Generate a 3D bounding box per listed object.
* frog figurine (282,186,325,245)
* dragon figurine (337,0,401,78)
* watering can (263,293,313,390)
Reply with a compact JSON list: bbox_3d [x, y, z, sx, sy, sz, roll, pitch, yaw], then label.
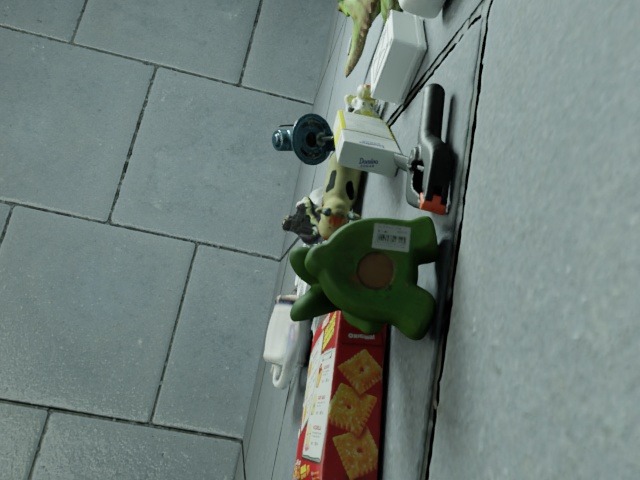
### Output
[{"bbox_3d":[0.004,-0.063,1.261,0.161,0.124,0.134,-27,-37,-50],"label":"frog figurine"},{"bbox_3d":[0.119,-0.511,1.116,0.248,0.122,0.401,-101,16,-53],"label":"dragon figurine"},{"bbox_3d":[-0.083,0.247,1.264,0.344,0.104,0.227,129,153,-74],"label":"watering can"}]
